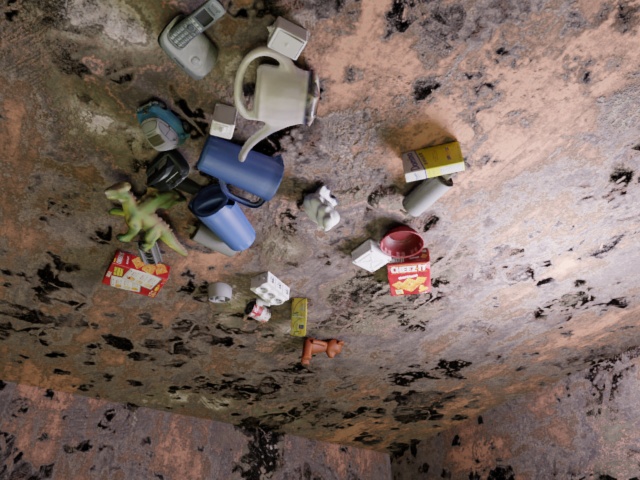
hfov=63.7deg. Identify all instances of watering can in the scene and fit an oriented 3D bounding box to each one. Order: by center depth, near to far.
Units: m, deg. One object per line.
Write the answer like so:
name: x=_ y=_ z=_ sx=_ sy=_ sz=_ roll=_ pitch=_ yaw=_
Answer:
watering can: x=-0.119 y=-0.350 z=1.382 sx=0.224 sy=0.106 sz=0.339 roll=5 pitch=132 yaw=-6

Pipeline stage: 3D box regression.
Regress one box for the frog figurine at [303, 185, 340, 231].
frog figurine: x=0.005 y=-0.084 z=1.676 sx=0.122 sy=0.163 sz=0.134 roll=-4 pitch=140 yaw=7

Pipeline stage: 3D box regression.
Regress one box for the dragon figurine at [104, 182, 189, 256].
dragon figurine: x=-0.551 y=-0.080 z=1.741 sx=0.240 sy=0.125 sz=0.406 roll=-37 pitch=138 yaw=26
